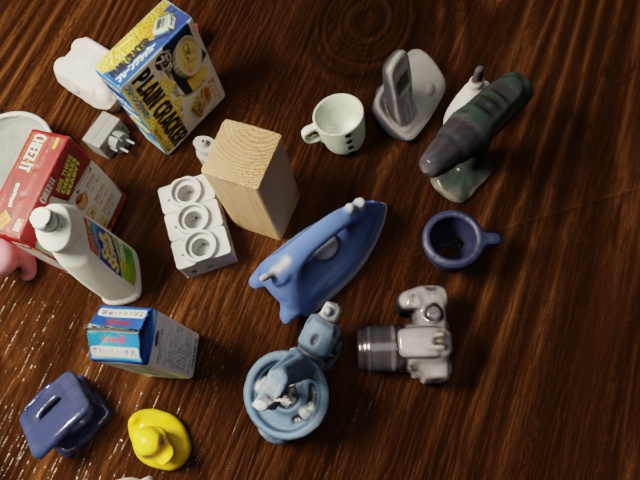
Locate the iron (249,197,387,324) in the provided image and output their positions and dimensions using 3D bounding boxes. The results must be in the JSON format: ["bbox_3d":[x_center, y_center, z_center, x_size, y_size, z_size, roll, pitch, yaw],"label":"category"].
[{"bbox_3d":[0.008,0.003,0.878,0.258,0.141,0.118,-42,72,-9],"label":"iron"}]

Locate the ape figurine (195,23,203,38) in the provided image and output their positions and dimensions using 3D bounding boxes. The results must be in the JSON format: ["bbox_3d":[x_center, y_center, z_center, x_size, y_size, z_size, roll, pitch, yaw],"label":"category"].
[{"bbox_3d":[-0.264,-0.385,1.063,0.077,0.092,0.076,7,72,8],"label":"ape figurine"}]

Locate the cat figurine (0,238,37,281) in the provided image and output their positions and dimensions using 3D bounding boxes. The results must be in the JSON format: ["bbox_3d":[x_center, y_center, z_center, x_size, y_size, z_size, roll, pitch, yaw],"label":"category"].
[{"bbox_3d":[-0.502,0.015,0.932,0.067,0.118,0.128,33,77,15],"label":"cat figurine"}]

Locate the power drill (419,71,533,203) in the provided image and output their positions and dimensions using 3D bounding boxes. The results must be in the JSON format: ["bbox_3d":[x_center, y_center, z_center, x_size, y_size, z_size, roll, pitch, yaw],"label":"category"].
[{"bbox_3d":[0.227,-0.141,0.873,0.075,0.208,0.230,40,79,17],"label":"power drill"}]

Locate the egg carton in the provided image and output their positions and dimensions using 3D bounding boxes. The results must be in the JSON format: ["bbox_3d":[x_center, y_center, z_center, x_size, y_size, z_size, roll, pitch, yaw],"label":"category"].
[{"bbox_3d":[-0.415,-0.307,1.061,0.150,0.069,0.107,32,77,15],"label":"egg carton"}]

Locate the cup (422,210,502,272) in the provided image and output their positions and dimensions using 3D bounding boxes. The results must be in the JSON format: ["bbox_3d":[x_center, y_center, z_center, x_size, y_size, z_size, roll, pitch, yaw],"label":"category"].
[{"bbox_3d":[0.213,0.011,0.882,0.117,0.095,0.091,-2,71,5],"label":"cup"}]

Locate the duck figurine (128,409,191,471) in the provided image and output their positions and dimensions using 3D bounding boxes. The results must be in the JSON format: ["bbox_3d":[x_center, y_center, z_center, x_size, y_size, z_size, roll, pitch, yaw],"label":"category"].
[{"bbox_3d":[-0.243,0.289,0.831,0.104,0.086,0.077,38,78,16],"label":"duck figurine"}]

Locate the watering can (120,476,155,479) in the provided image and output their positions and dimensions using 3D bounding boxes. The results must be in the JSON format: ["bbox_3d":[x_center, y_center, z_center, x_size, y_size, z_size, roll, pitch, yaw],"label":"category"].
[{"bbox_3d":[-0.295,0.377,0.747,0.100,0.194,0.173,26,75,14],"label":"watering can"}]

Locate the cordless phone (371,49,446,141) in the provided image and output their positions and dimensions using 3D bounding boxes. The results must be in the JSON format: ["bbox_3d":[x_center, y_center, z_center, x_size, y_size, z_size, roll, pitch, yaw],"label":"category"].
[{"bbox_3d":[0.147,-0.263,0.935,0.094,0.185,0.148,28,76,14],"label":"cordless phone"}]

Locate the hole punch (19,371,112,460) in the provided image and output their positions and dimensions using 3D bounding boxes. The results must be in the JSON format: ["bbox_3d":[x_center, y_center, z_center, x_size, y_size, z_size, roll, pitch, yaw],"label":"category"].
[{"bbox_3d":[-0.388,0.259,0.851,0.101,0.091,0.109,41,79,17],"label":"hole punch"}]

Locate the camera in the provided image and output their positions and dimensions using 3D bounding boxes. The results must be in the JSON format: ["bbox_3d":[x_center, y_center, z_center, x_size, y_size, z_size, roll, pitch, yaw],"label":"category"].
[{"bbox_3d":[0.122,0.141,0.842,0.136,0.101,0.143,-3,71,4],"label":"camera"}]

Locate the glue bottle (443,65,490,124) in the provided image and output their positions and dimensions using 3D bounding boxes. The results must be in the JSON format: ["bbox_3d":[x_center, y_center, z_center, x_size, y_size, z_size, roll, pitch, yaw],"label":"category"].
[{"bbox_3d":[0.244,-0.224,0.919,0.078,0.173,0.037,-20,70,-2],"label":"glue bottle"}]

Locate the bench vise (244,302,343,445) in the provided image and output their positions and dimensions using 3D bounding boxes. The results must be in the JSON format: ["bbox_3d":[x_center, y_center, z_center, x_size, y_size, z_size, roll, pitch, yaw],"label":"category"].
[{"bbox_3d":[-0.042,0.173,0.782,0.121,0.220,0.207,8,72,8],"label":"bench vise"}]

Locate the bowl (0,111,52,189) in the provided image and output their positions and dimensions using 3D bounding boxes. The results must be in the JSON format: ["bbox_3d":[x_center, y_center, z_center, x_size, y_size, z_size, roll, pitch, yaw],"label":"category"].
[{"bbox_3d":[-0.532,-0.138,1.011,0.167,0.075,0.167,-2,71,5],"label":"bowl"}]
